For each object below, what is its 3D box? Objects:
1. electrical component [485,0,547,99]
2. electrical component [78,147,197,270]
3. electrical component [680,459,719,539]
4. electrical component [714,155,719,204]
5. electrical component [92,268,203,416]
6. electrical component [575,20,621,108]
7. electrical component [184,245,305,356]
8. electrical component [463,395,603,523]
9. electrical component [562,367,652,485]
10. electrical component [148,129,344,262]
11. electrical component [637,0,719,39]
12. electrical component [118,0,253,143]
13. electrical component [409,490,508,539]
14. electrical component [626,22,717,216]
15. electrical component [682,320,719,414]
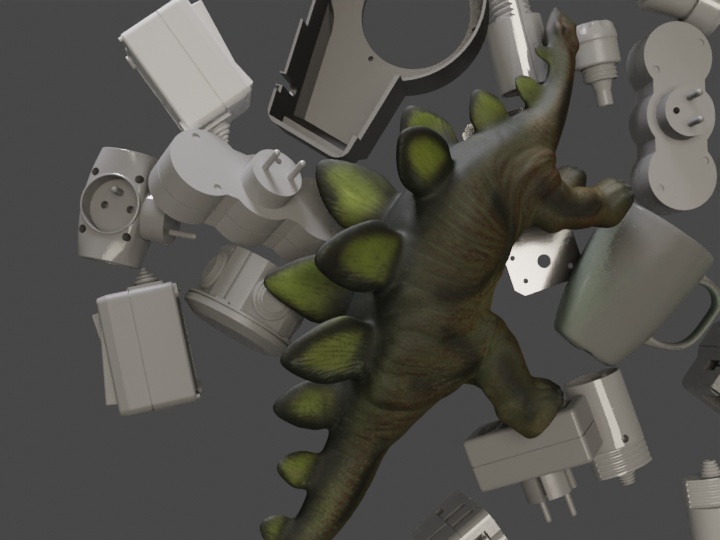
[{"bbox_3d":[0.113,-0.170,0.784,0.043,0.043,0.081,-14,88,-7],"label":"electrical component"},{"bbox_3d":[-0.148,-0.039,0.741,0.079,0.044,0.077,11,85,9],"label":"electrical component"},{"bbox_3d":[0.260,0.178,0.781,0.043,0.043,0.081,-8,88,-7],"label":"electrical component"},{"bbox_3d":[0.300,-0.053,0.779,0.047,0.083,0.075,-4,87,-7],"label":"electrical component"},{"bbox_3d":[-0.147,0.048,0.731,0.061,0.062,0.096,-12,88,-7],"label":"electrical component"},{"bbox_3d":[0.176,-0.151,0.795,0.035,0.035,0.061,-11,91,-7],"label":"electrical component"},{"bbox_3d":[-0.075,0.022,0.734,0.080,0.080,0.051,30,78,-4],"label":"electrical component"},{"bbox_3d":[0.127,0.138,0.749,0.083,0.047,0.075,-21,89,23],"label":"electrical component"},{"bbox_3d":[0.180,0.115,0.775,0.043,0.043,0.081,-20,89,-7],"label":"electrical component"},{"bbox_3d":[-0.064,-0.055,0.720,0.138,0.074,0.052,21,50,-24],"label":"electrical component"},{"bbox_3d":[0.242,-0.203,0.800,0.055,0.045,0.045,25,84,-5],"label":"electrical component"},{"bbox_3d":[-0.113,-0.133,0.746,0.061,0.062,0.096,-36,92,-7],"label":"electrical component"},{"bbox_3d":[0.069,0.193,0.734,0.056,0.089,0.050,-39,92,-7],"label":"electrical component"},{"bbox_3d":[0.232,-0.112,0.779,0.052,0.074,0.138,-1,87,-7],"label":"electrical component"},{"bbox_3d":[0.325,0.091,0.784,0.150,0.062,0.089,36,83,-3],"label":"electrical component"}]
